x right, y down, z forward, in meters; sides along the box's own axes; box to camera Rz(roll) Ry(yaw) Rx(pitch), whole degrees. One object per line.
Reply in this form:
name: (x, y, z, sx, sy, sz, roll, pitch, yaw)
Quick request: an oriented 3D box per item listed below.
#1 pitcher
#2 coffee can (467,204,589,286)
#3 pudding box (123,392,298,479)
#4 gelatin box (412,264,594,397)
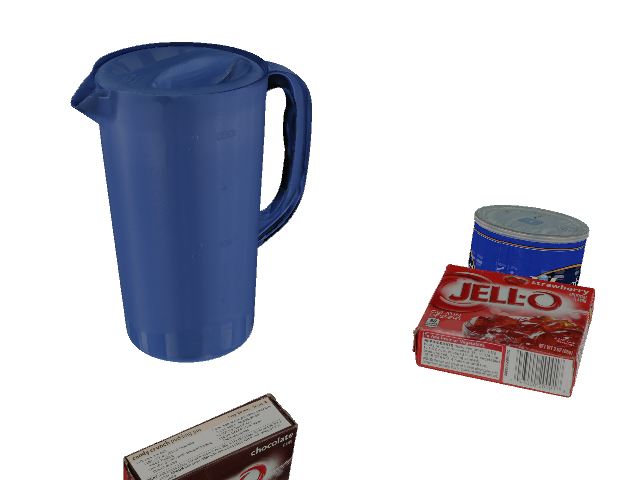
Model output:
pitcher: (-0.098, -0.031, 0.856, 0.149, 0.243, 0.144, 10, 29, 17)
coffee can: (0.183, 0.048, 0.980, 0.103, 0.140, 0.103, 6, 16, -2)
pudding box: (-0.073, 0.159, 0.699, 0.113, 0.090, 0.039, -22, 50, -31)
gelatin box: (0.104, 0.048, 0.603, 0.089, 0.030, 0.073, 10, 31, 18)
